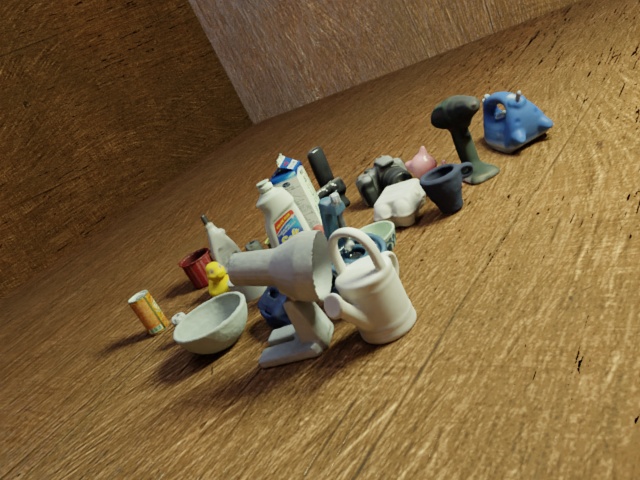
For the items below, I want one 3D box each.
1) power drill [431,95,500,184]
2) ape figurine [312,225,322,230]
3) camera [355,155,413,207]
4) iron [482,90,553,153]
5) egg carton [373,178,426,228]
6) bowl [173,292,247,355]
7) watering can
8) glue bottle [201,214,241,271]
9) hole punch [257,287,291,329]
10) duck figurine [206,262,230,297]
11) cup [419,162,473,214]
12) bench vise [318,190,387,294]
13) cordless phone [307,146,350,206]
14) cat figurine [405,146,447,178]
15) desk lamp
[{"bbox_3d":[0.337,-0.239,1.323,0.075,0.209,0.229,-29,20,-4],"label":"power drill"},{"bbox_3d":[0.012,0.005,1.311,0.078,0.092,0.076,-37,22,-25],"label":"ape figurine"},{"bbox_3d":[0.174,-0.158,1.489,0.143,0.101,0.136,-29,20,-5],"label":"camera"},{"bbox_3d":[0.463,-0.314,1.444,0.118,0.142,0.257,-29,20,-5],"label":"iron"},{"bbox_3d":[0.189,-0.084,1.337,0.107,0.069,0.150,-14,24,32],"label":"egg carton"},{"bbox_3d":[-0.214,0.184,1.186,0.167,0.075,0.167,-24,20,10],"label":"bowl"},{"bbox_3d":[0.073,0.069,0.927,0.100,0.194,0.173,-18,22,24],"label":"watering can"},{"bbox_3d":[-0.276,0.005,1.558,0.078,0.173,0.037,-35,22,-20],"label":"glue bottle"},{"bbox_3d":[-0.076,0.119,1.145,0.101,0.091,0.108,-35,21,-19],"label":"hole punch"},{"bbox_3d":[-0.258,0.094,1.445,0.078,0.086,0.104,-38,22,-26],"label":"duck figurine"},{"bbox_3d":[0.285,-0.111,1.243,0.117,0.095,0.091,-23,21,11],"label":"cup"},{"bbox_3d":[0.029,0.015,1.076,0.206,0.220,0.122,-11,26,38],"label":"bench vise"},{"bbox_3d":[-0.011,-0.153,1.588,0.148,0.185,0.093,-39,23,-28],"label":"cordless phone"},{"bbox_3d":[0.266,-0.168,1.372,0.067,0.118,0.127,-35,22,-20],"label":"cat figurine"},{"bbox_3d":[-0.054,0.098,0.989,0.202,0.214,0.118,-19,22,22],"label":"desk lamp"}]
